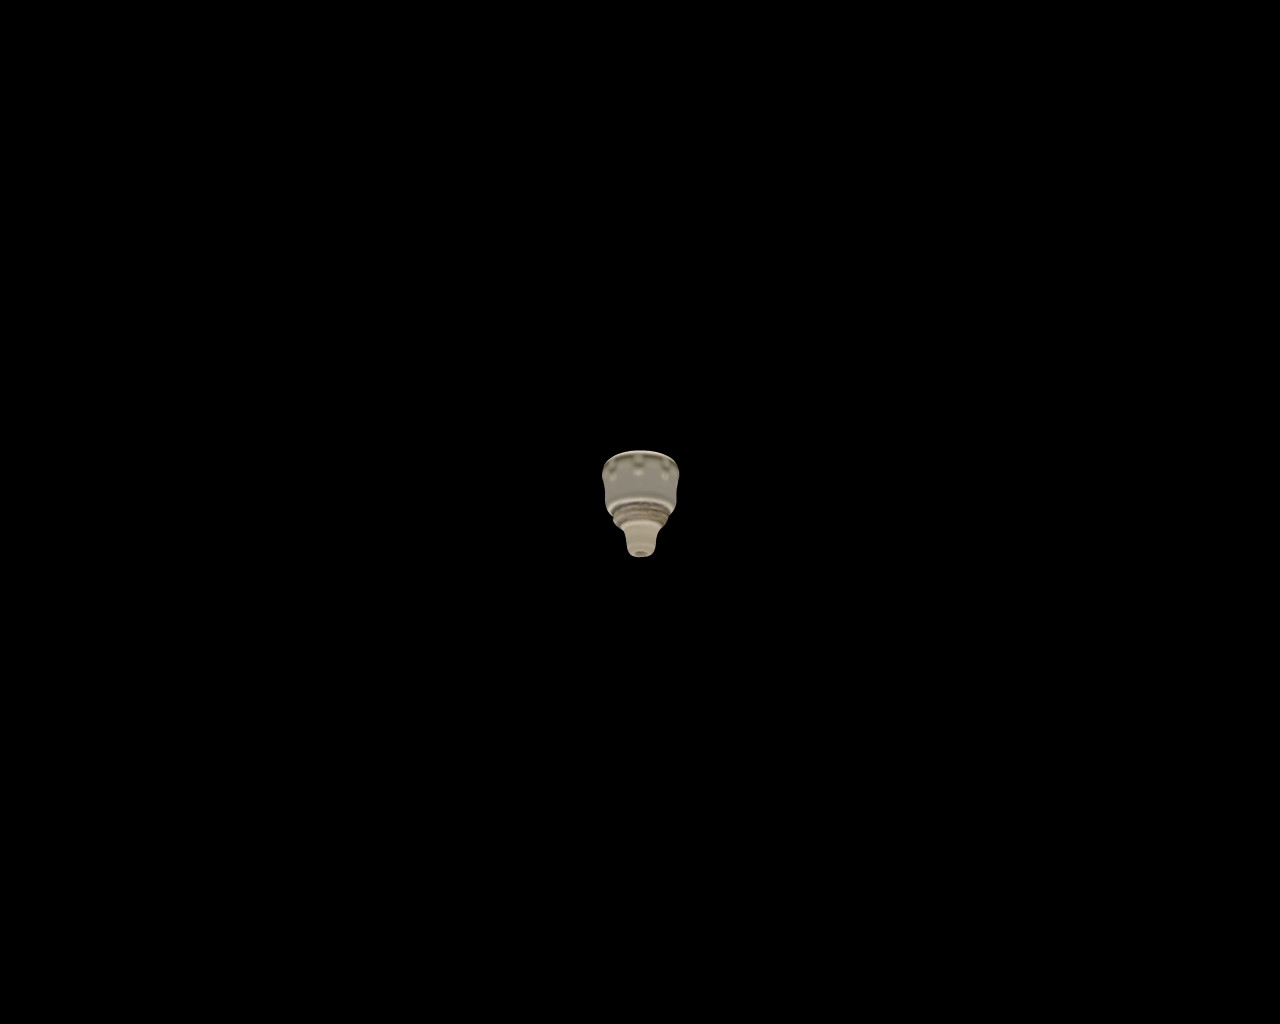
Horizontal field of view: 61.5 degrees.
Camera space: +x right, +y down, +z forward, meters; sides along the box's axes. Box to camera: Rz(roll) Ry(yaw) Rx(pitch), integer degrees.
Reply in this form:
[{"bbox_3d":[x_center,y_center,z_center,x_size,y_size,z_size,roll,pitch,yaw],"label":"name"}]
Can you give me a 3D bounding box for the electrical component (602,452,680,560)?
[{"bbox_3d":[0.001,-0.003,0.650,0.048,0.062,0.048,0,-21,0],"label":"electrical component"}]
